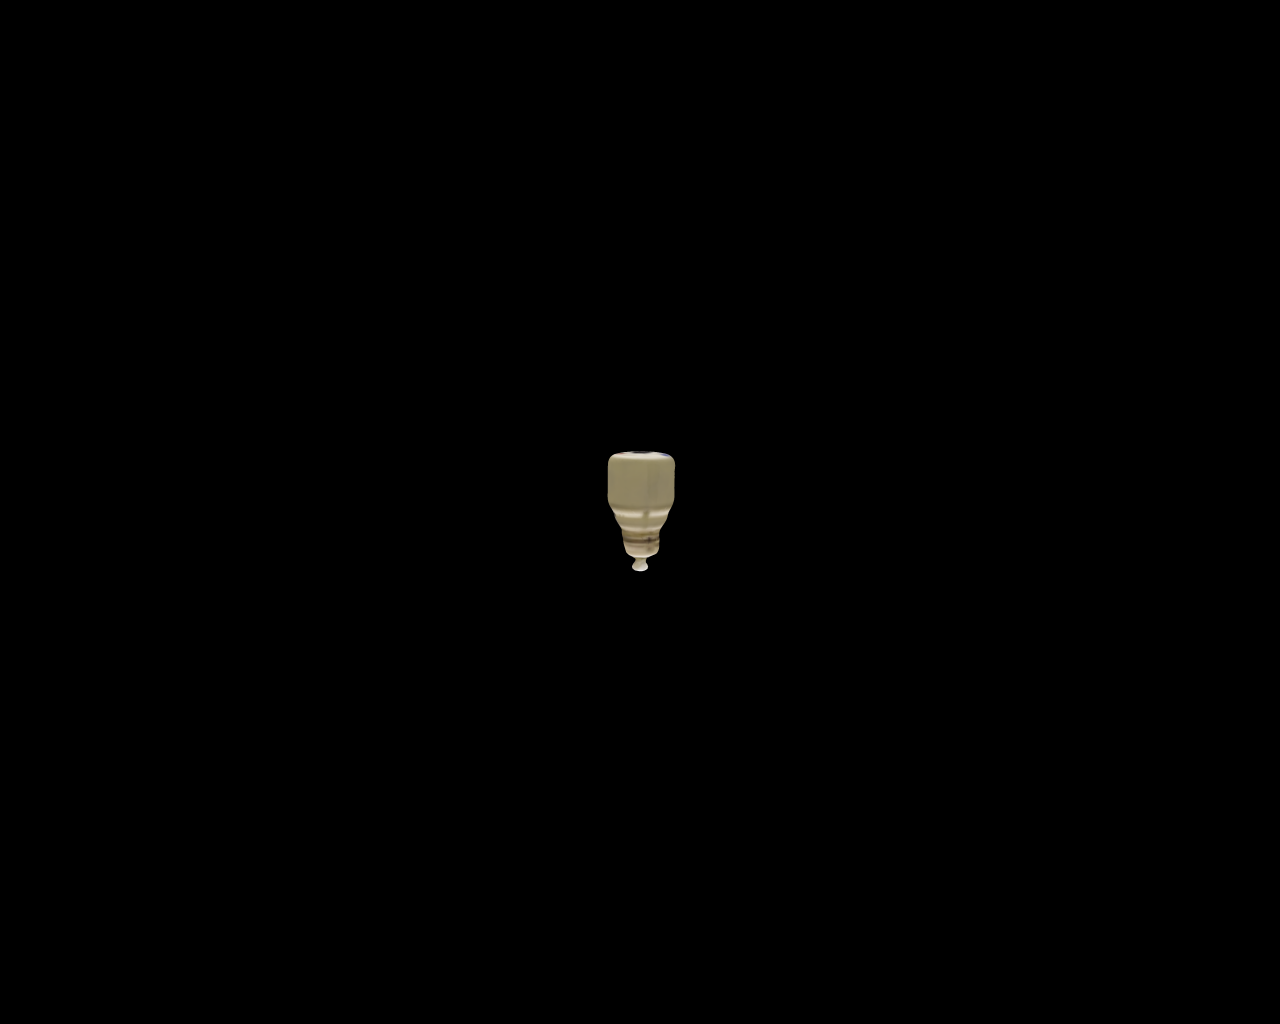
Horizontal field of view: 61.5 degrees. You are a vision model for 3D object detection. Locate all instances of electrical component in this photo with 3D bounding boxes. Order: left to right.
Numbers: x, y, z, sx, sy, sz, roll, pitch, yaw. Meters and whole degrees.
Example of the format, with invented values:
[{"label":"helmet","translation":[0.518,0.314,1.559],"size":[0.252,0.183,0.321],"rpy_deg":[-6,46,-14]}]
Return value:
[{"label":"electrical component","translation":[0.001,-0.003,0.650],"size":[0.040,0.078,0.040],"rpy_deg":[0,9,0]}]
